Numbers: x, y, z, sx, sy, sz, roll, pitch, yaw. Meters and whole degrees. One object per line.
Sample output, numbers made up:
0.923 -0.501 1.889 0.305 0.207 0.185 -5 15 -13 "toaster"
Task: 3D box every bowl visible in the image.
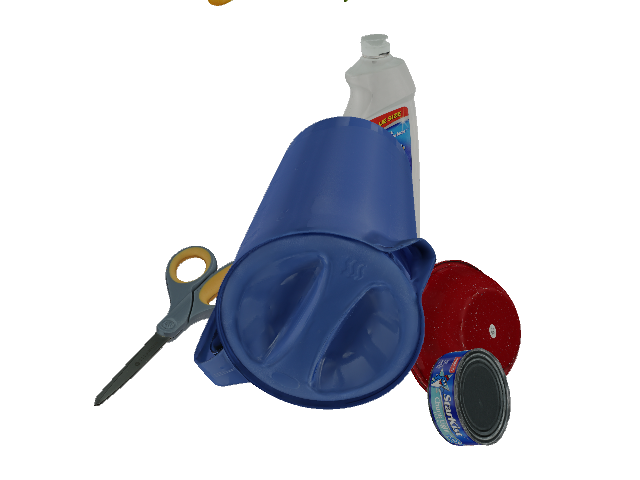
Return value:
0.166 0.099 1.155 0.161 0.162 0.055 0 -6 -37 "bowl"

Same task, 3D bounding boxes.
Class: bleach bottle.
0.058 -0.100 1.180 0.102 0.251 0.068 -10 24 -13 "bleach bottle"

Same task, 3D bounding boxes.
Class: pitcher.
0.001 0.006 0.775 0.149 0.145 0.242 9 28 1 "pitcher"

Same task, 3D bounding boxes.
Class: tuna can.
0.133 0.141 0.955 0.034 0.086 0.085 -13 -8 41 "tuna can"

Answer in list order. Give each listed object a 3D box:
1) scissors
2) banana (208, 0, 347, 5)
-0.138 0.063 0.926 0.201 0.016 0.096 -32 51 -31 "scissors"
-0.046 -0.261 1.030 0.197 0.070 0.037 -17 -29 -45 "banana"
